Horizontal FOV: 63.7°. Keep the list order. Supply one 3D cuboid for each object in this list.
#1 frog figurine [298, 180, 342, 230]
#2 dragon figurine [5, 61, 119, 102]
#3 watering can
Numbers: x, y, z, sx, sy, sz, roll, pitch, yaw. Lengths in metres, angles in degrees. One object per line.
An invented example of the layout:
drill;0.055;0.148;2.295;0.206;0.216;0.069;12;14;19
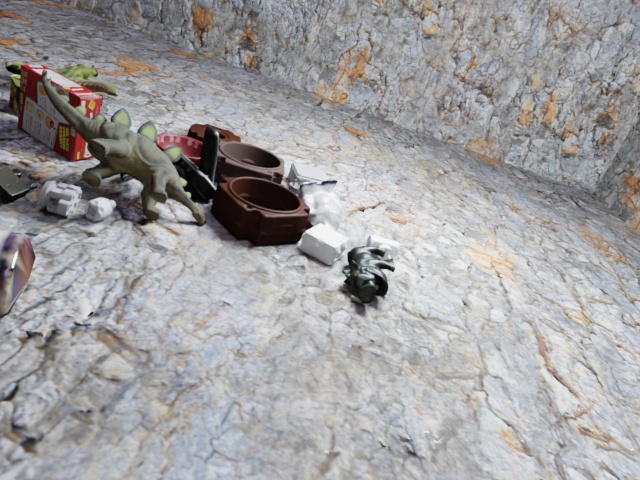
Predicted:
frog figurine;0.004;-0.068;1.342;0.137;0.121;0.162;6;62;-49
dragon figurine;-0.762;-0.461;1.478;0.243;0.121;0.413;-2;16;-41
watering can;-0.529;0.009;0.734;0.224;0.102;0.354;10;27;-23
